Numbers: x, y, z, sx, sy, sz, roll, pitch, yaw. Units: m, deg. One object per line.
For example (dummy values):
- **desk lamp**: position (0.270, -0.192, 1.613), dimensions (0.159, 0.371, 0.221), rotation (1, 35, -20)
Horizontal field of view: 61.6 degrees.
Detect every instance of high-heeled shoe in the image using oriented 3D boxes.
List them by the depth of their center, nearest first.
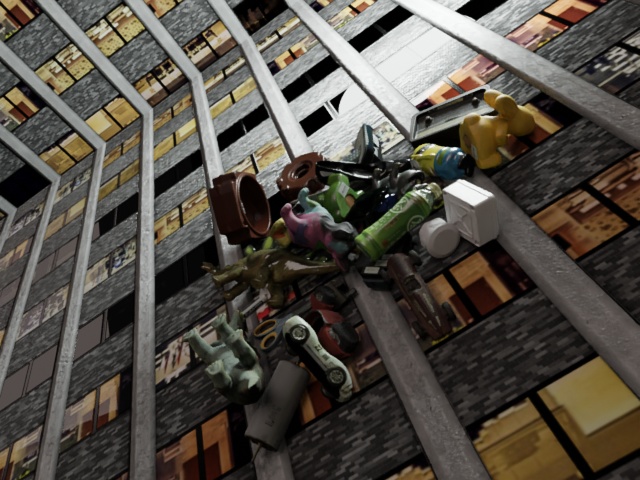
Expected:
- **high-heeled shoe**: position (0.114, -0.199, 1.440), dimensions (0.249, 0.145, 0.086), rotation (-24, 41, 22)

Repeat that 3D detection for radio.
- **radio**: position (0.354, -0.309, 1.410), dimensions (0.230, 0.073, 0.131), rotation (-17, 43, 26)

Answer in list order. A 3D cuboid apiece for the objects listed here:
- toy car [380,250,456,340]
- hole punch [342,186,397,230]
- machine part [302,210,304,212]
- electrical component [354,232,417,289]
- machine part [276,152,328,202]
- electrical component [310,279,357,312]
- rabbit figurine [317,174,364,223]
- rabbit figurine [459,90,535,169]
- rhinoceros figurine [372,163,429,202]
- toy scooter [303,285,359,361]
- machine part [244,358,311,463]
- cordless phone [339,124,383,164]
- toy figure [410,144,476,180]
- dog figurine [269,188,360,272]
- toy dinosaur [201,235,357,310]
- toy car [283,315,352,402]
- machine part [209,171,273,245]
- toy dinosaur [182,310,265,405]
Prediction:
- **toy car**: position (0.198, 0.109, 1.097), dimensions (0.089, 0.053, 0.202), rotation (-31, 56, 6)
- **hole punch**: position (0.133, -0.061, 1.313), dimensions (0.142, 0.092, 0.116), rotation (-21, 32, 56)
- **machine part**: position (-0.066, -0.037, 1.514), dimensions (0.084, 0.039, 0.139), rotation (-1, 52, 45)
- **electrical component**: position (0.147, 0.047, 1.232), dimensions (0.115, 0.058, 0.134), rotation (-1, 52, 42)
- **machine part**: position (-0.049, -0.197, 1.649), dimensions (0.179, 0.056, 0.179), rotation (-22, 40, 20)
- **electrical component**: position (0.028, 0.135, 1.258), dimensions (0.078, 0.045, 0.102), rotation (40, 83, 24)
- **rabbit figurine**: position (0.027, -0.068, 1.434), dimensions (0.170, 0.121, 0.159), rotation (-23, 43, 49)
- **rabbit figurine**: position (0.423, -0.273, 1.275), dimensions (0.173, 0.162, 0.122), rotation (-18, 26, -1)
- **rhinoceros figurine**: position (0.201, -0.130, 1.334), dimensions (0.190, 0.073, 0.112), rotation (4, 80, 53)
- **toy scooter**: position (0.005, 0.202, 1.176), dimensions (0.135, 0.075, 0.184), rotation (-49, 46, 23)
- **machine part**: position (-0.086, 0.340, 1.110), dimensions (0.079, 0.079, 0.243), rotation (0, 51, 40)
- **cordless phone**: position (0.085, -0.241, 1.563), dimensions (0.184, 0.088, 0.147), rotation (-26, 39, 24)
- **toy figure**: position (0.305, -0.193, 1.330), dimensions (0.089, 0.082, 0.180), rotation (-37, 27, -25)
- **dog figurine**: position (-0.003, -0.004, 1.294), dimensions (0.108, 0.219, 0.191), rotation (-41, -11, -40)
- **toy dinosaur**: position (-0.109, 0.071, 1.377), dimensions (0.472, 0.104, 0.198), rotation (4, 45, 28)
- **toy car**: position (-0.005, 0.242, 1.090), dimensions (0.056, 0.073, 0.202), rotation (-31, 64, -31)
- **machine part**: position (-0.220, -0.091, 1.539), dimensions (0.087, 0.201, 0.201), rotation (-17, 87, 20)
- **toy dinosaur**: position (-0.174, 0.275, 1.136), dimensions (0.131, 0.192, 0.405), rotation (-38, 27, -6)
